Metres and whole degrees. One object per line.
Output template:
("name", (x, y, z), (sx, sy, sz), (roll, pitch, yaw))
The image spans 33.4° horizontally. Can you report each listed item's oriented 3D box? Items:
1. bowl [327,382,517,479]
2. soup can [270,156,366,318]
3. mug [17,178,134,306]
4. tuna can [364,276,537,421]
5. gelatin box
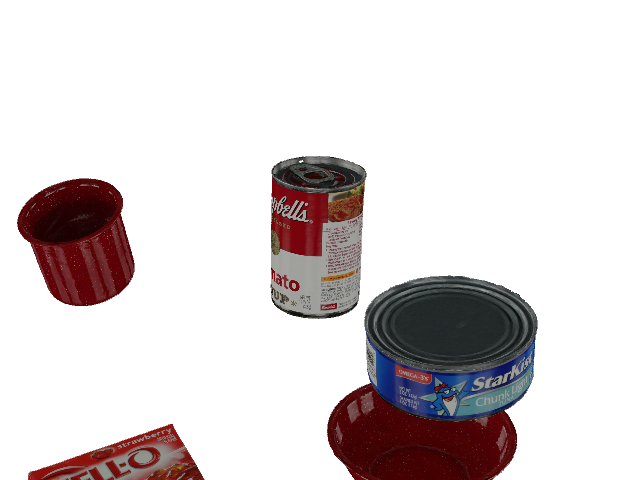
("bowl", (0.086, 0.184, 0.922), (0.162, 0.055, 0.162), (0, 28, 0))
("soup can", (-0.003, -0.003, 0.778), (0.068, 0.102, 0.068), (2, 24, -1))
("mug", (-0.215, -0.003, 0.964), (0.093, 0.081, 0.117), (-10, 41, -2))
("tuna can", (0.065, 0.053, 0.538), (0.086, 0.034, 0.086), (-3, 28, 1))
("gelatin box", (-0.111, 0.144, 0.595), (0.089, 0.030, 0.073), (-16, 28, -20))
